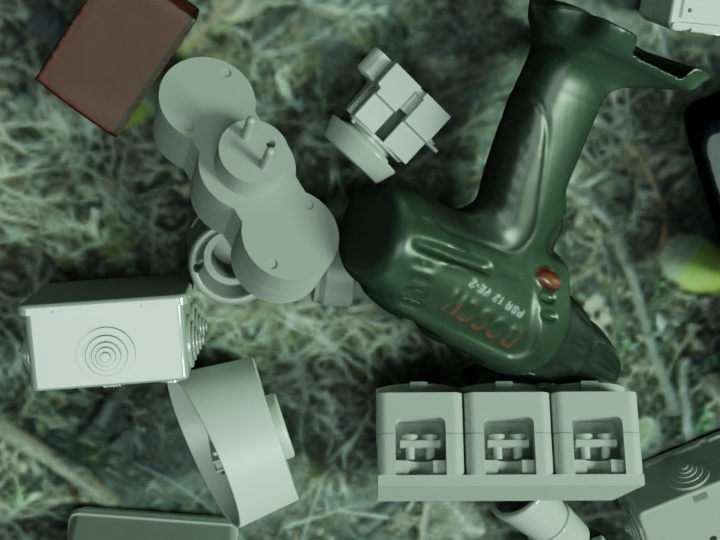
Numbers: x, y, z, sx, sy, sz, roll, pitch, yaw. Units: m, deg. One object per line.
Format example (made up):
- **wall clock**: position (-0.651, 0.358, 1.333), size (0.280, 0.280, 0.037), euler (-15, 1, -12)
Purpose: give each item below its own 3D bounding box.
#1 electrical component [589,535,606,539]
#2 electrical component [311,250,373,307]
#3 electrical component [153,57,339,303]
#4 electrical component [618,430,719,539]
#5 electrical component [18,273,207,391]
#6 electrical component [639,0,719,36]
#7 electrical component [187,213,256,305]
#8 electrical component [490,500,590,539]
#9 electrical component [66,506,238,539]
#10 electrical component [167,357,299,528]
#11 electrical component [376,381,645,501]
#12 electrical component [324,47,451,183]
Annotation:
- **electrical component**: position (0.165, 0.239, 0.719), size (0.048, 0.099, 0.099), euler (-29, 111, 18)
- **electrical component**: position (0.000, 0.000, 0.639), size (0.055, 0.045, 0.045), euler (3, 110, -7)
- **electrical component**: position (-0.059, -0.054, 0.566), size (0.052, 0.073, 0.138), euler (-28, 79, -24)
- **electrical component**: position (0.229, 0.168, 0.725), size (0.100, 0.048, 0.099), euler (-22, 112, 2)
- **electrical component**: position (-0.138, 0.034, 0.608), size (0.100, 0.099, 0.048), euler (-4, 98, -5)
- **electrical component**: position (0.196, -0.179, 0.586), size (0.062, 0.061, 0.096), euler (3, 110, -7)
- **electrical component**: position (-0.074, -0.011, 0.625), size (0.055, 0.047, 0.055), euler (-2, 110, -6)
- **electrical component**: position (0.123, 0.165, 0.717), size (0.044, 0.044, 0.065), euler (-39, 114, 8)
- **electrical component**: position (-0.139, 0.215, 0.696), size (0.109, 0.056, 0.108), euler (6, 109, -9)
- **electrical component**: position (-0.075, 0.102, 0.642), size (0.064, 0.099, 0.099), euler (-18, 111, -6)
- **electrical component**: position (0.085, 0.104, 0.650), size (0.150, 0.089, 0.061), euler (0, 72, 1)
- **electrical component**: position (0.013, -0.083, 0.610), size (0.066, 0.048, 0.055), euler (42, 93, -18)
